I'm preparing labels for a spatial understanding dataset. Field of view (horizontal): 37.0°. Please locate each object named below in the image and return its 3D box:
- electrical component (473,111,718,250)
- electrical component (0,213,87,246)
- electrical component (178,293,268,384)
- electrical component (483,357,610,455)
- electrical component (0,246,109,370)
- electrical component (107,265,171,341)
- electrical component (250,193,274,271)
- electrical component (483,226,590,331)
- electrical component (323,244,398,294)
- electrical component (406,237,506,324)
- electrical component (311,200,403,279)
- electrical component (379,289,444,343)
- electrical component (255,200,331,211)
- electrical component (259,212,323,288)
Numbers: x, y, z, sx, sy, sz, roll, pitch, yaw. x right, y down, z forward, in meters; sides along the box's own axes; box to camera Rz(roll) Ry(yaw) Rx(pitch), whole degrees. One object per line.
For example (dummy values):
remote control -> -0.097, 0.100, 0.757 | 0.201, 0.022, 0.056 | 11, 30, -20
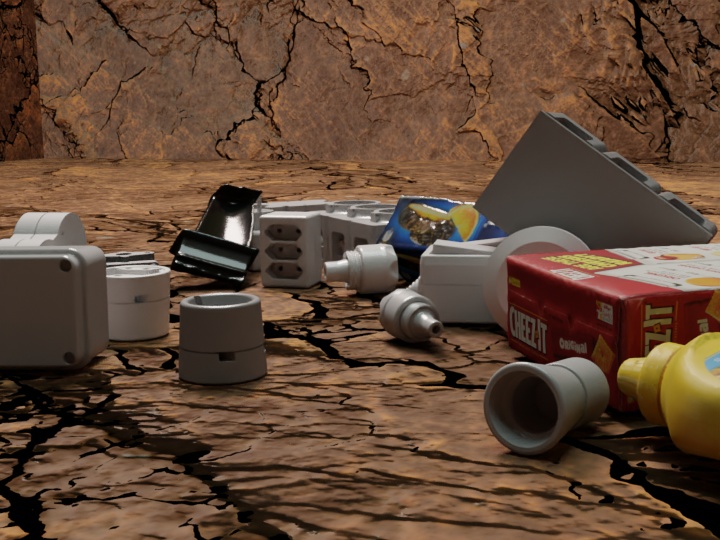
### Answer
electrical component -> 0.175, -0.039, 0.796 | 0.150, 0.089, 0.062 | 39, 20, 15
electrical component -> -0.235, 0.003, 0.808 | 0.074, 0.052, 0.138 | 1, 31, 11
electrical component -> -0.086, 0.041, 0.670 | 0.055, 0.047, 0.055 | -1, 9, 0
electrical component -> 0.096, 0.064, 0.533 | 0.044, 0.044, 0.065 | 6, 6, 36
electrical component -> -0.227, 0.024, 0.702 | 0.113, 0.078, 0.057 | 0, 6, 4
electrical component -> -0.166, 0.024, 0.788 | 0.055, 0.047, 0.055 | -1, 9, 0
electrical component -> -0.108, -0.043, 1.114 | 0.047, 0.075, 0.083 | -6, 10, -29
electrical component -> 0.129, 0.009, 0.752 | 0.080, 0.080, 0.051 | 1, 4, 15
electrical component -> 0.000, 0.000, 0.934 | 0.062, 0.043, 0.043 | -4, 9, -12
electrical component -> 0.083, 0.007, 0.823 | 0.096, 0.061, 0.062 | 1, 9, 11
electrical component -> 0.018, -0.033, 1.084 | 0.089, 0.061, 0.150 | -6, 10, -27
electrical component -> 0.038, 0.034, 0.743 | 0.035, 0.035, 0.061 | -5, 12, -23
electrical component -> -0.070, -0.046, 1.191 | 0.089, 0.055, 0.050 | -6, 10, -28
electrical component -> -0.058, -0.022, 1.007 | 0.047, 0.065, 0.077 | 2, 9, 17
